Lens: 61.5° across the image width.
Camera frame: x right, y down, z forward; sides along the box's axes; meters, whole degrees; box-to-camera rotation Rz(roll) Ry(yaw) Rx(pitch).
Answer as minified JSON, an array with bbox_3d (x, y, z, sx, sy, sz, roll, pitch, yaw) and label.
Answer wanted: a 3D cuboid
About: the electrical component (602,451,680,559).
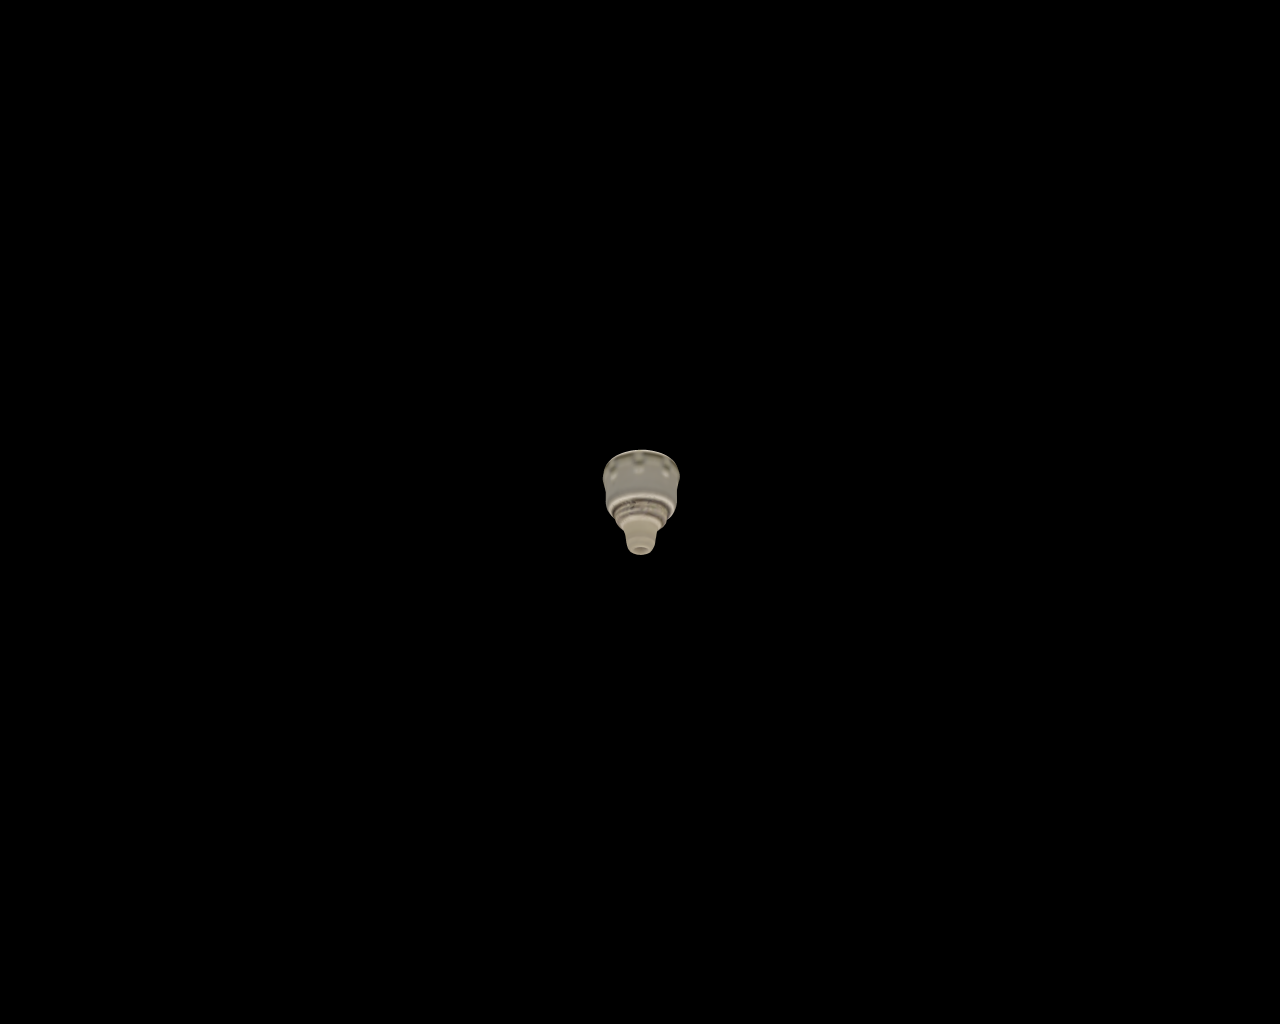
[{"bbox_3d":[0.001,-0.003,0.650,0.048,0.062,0.048,0,-31,0],"label":"electrical component"}]
